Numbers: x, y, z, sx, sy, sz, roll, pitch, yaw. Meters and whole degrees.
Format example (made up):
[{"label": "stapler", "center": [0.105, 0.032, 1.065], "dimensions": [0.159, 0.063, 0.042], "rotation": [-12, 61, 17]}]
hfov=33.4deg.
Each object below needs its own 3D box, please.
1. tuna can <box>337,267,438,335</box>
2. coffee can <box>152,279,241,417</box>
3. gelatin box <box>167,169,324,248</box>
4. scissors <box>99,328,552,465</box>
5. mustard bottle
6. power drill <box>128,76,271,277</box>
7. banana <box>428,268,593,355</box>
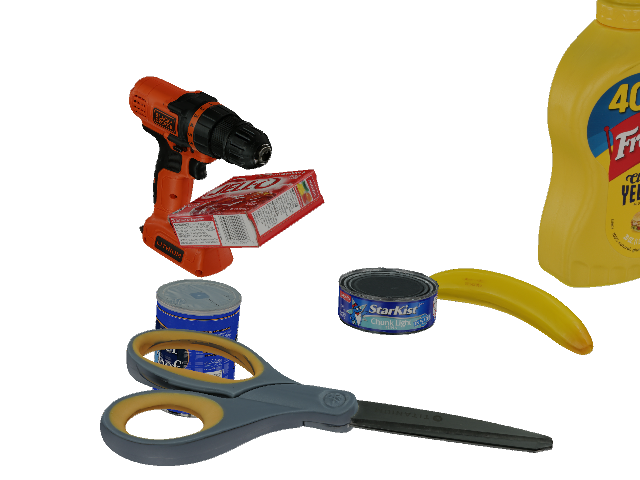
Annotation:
[{"label": "tuna can", "center": [0.057, 0.052, 0.916], "dimensions": [0.086, 0.034, 0.086], "rotation": [2, 16, -1]}, {"label": "coffee can", "center": [-0.152, 0.130, 1.305], "dimensions": [0.103, 0.140, 0.103], "rotation": [5, 18, -2]}, {"label": "gelatin box", "center": [-0.054, -0.023, 0.764], "dimensions": [0.089, 0.030, 0.073], "rotation": [-1, 25, 44]}, {"label": "scissors", "center": [-0.009, 0.083, 0.469], "dimensions": [0.202, 0.016, 0.096], "rotation": [16, 33, 23]}, {"label": "mustard bottle", "center": [0.180, -0.070, 0.637], "dimensions": [0.096, 0.192, 0.058], "rotation": [-13, 29, -20]}, {"label": "power drill", "center": [-0.124, -0.060, 1.094], "dimensions": [0.185, 0.188, 0.057], "rotation": [30, 38, 34]}, {"label": "banana", "center": [0.185, 0.065, 1.073], "dimensions": [0.198, 0.069, 0.037], "rotation": [14, -37, 26]}]
